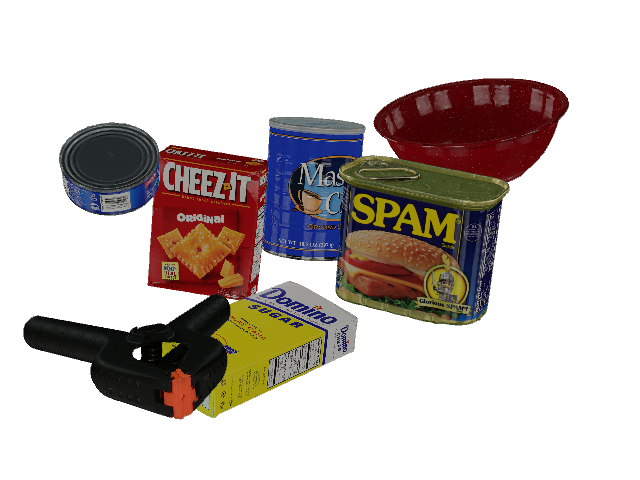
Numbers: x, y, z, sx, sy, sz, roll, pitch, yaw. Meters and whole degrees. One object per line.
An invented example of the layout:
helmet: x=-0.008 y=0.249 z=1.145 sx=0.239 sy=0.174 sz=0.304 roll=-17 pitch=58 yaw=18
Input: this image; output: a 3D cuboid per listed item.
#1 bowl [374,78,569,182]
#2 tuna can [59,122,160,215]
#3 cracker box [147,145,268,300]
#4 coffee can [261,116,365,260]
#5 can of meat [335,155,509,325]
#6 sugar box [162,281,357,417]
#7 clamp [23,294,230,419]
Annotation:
bowl: x=0.128 y=-0.086 z=0.899 sx=0.162 sy=0.055 sz=0.162 roll=-9 pitch=25 yaw=4
tuna can: x=-0.183 y=-0.062 z=0.932 sx=0.086 sy=0.086 sz=0.034 roll=0 pitch=-42 yaw=-5
cracker box: x=-0.171 y=-0.024 z=1.625 sx=0.164 sy=0.214 sz=0.072 roll=10 pitch=18 yaw=7
coffee can: x=-0.008 y=-0.057 z=1.145 sx=0.103 sy=0.140 sz=0.103 roll=4 pitch=12 yaw=-1
can of meat: x=0.060 y=0.000 z=0.665 sx=0.102 sy=0.084 sz=0.057 roll=13 pitch=22 yaw=23
sugar box: x=-0.059 y=0.093 z=0.961 sx=0.093 sy=0.048 sz=0.175 roll=27 pitch=36 yaw=37
clamp: x=-0.115 y=0.079 z=0.779 sx=0.164 sy=0.036 sz=0.210 roll=-9 pitch=14 yaw=-25
